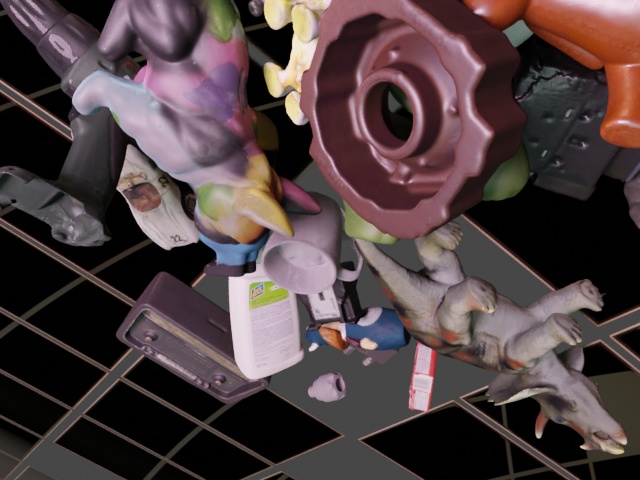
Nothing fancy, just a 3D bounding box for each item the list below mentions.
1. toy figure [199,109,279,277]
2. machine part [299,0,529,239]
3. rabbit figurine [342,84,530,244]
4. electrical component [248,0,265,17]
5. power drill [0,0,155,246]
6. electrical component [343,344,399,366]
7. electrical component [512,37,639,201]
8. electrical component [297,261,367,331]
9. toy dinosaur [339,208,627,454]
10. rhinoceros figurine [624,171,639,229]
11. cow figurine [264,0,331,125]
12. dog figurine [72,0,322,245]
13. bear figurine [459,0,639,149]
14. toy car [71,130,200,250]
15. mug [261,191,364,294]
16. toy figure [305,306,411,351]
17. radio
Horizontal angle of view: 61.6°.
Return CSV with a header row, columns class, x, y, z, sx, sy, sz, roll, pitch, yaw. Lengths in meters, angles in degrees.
class,x,y,z,sx,sy,sz,roll,pitch,yaw
toy figure,-0.087,-0.050,0.575,0.089,0.082,0.180,0,100,3
machine part,0.059,-0.092,0.386,0.180,0.056,0.179,29,130,41
rabbit figurine,0.108,-0.080,0.481,0.170,0.121,0.159,0,98,51
electrical component,-0.061,-0.242,0.446,0.078,0.045,0.102,5,132,11
power drill,-0.235,-0.110,0.513,0.086,0.207,0.232,-27,130,36
electrical component,0.077,0.149,0.774,0.063,0.021,0.094,32,133,-11
electrical component,0.224,-0.102,0.474,0.134,0.058,0.114,17,136,3
electrical component,0.006,0.053,0.686,0.075,0.048,0.119,-16,95,27
toy dinosaur,0.180,0.098,0.637,0.405,0.131,0.192,28,133,0
rhinoceros figurine,0.369,-0.018,0.472,0.190,0.112,0.073,22,107,15
cow figurine,0.009,-0.185,0.442,0.068,0.098,0.167,51,150,30
dog figurine,-0.081,-0.099,0.464,0.219,0.108,0.191,40,115,1
bear figurine,0.154,-0.157,0.363,0.196,0.132,0.120,13,155,5
toy car,-0.214,-0.071,0.644,0.074,0.056,0.201,-14,126,28
mug,-0.001,-0.002,0.604,0.110,0.107,0.080,14,136,-2
toy figure,0.047,0.119,0.730,0.155,0.064,0.057,-4,93,27
radio,-0.189,0.159,0.833,0.229,0.073,0.131,39,131,-17
